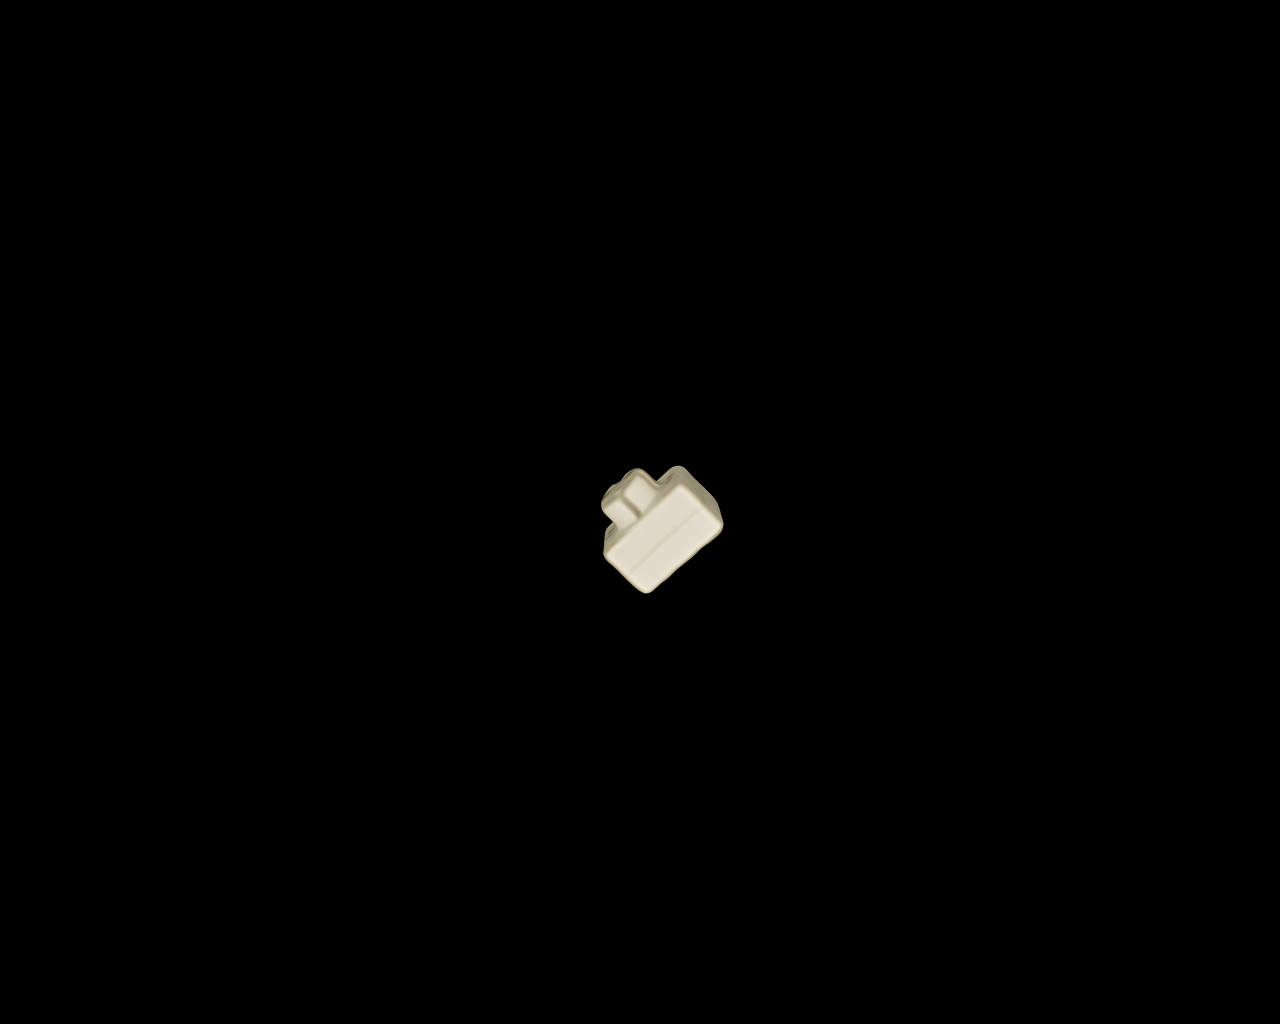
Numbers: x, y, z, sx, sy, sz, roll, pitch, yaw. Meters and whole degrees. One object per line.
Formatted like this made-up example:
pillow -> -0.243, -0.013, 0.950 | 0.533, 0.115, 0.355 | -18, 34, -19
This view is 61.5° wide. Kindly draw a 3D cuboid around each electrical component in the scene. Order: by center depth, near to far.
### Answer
electrical component -> 0.001, -0.003, 0.650 | 0.065, 0.076, 0.047 | -43, 12, 11
